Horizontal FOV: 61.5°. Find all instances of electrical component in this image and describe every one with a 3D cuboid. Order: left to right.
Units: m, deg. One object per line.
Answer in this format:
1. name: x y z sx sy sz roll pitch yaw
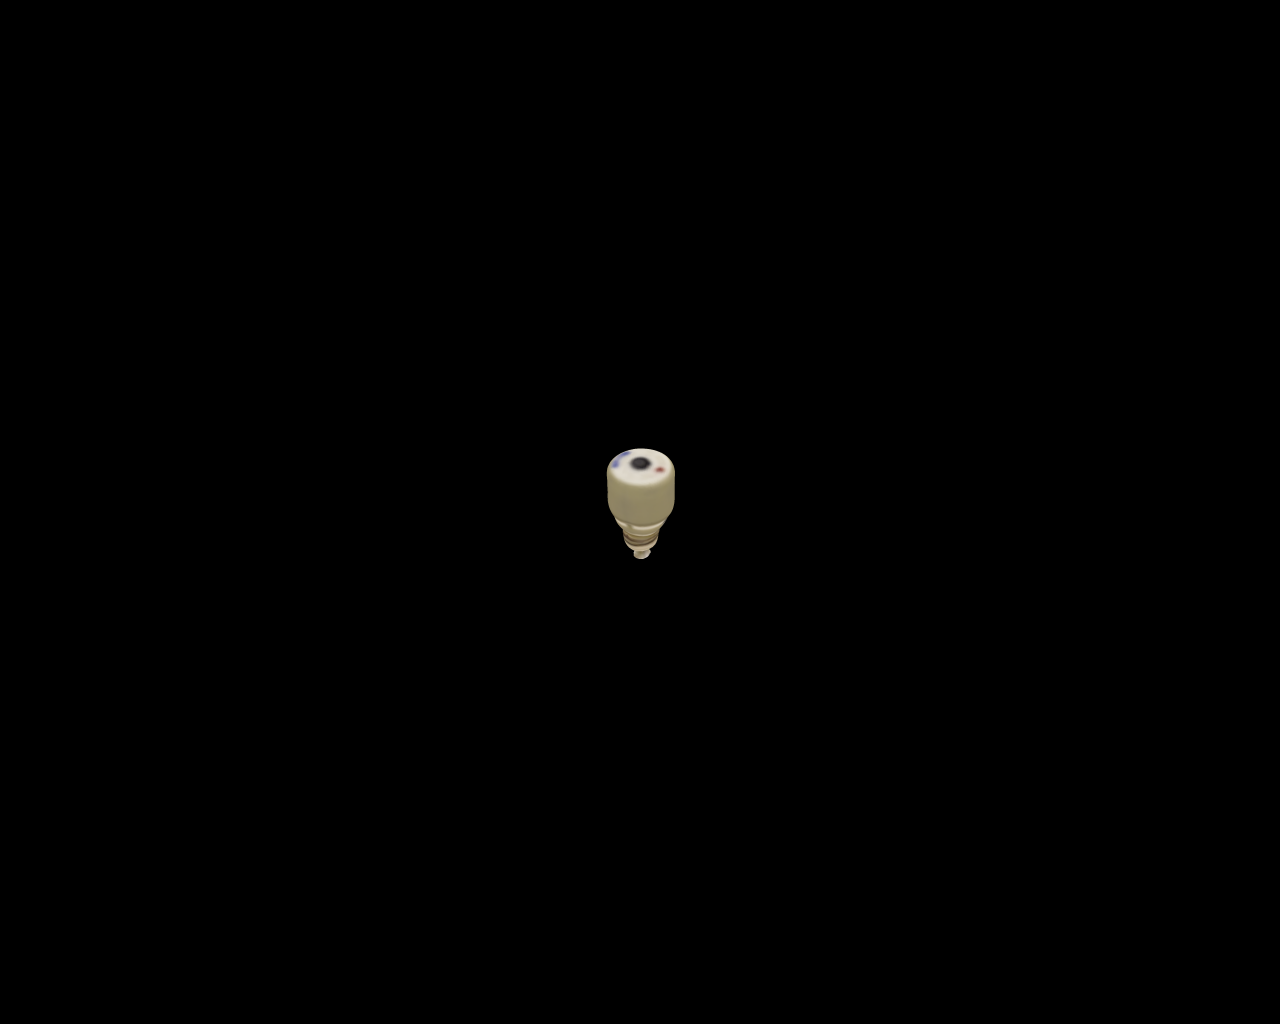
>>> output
1. electrical component: 0.001 -0.003 0.650 0.040 0.078 0.040 0 40 0
